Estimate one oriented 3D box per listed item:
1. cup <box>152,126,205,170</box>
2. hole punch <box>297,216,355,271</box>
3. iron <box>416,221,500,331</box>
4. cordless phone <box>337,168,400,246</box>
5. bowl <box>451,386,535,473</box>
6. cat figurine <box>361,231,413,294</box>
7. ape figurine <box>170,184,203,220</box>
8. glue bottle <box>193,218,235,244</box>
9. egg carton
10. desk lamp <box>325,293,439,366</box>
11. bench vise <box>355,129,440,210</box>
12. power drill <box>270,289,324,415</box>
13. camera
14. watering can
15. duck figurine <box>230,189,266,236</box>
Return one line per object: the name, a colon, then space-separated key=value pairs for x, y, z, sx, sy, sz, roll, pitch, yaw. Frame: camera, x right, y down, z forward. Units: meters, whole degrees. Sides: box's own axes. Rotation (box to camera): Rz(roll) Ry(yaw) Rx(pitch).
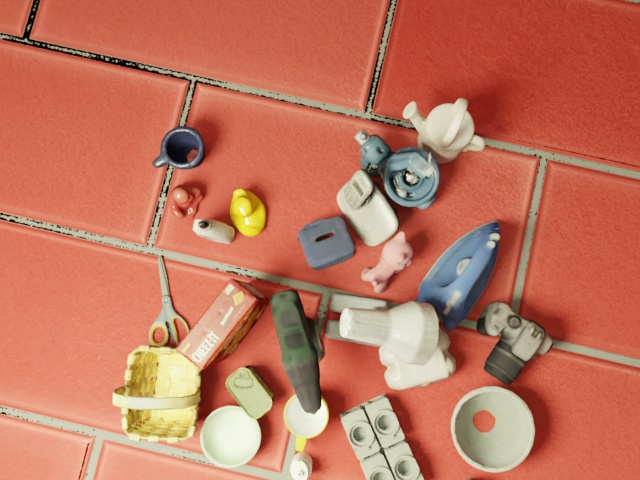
cup: x=-0.294 y=-0.180 z=1.223 sx=0.118 sy=0.095 sz=0.091 roll=-32 pitch=84 yaw=-3
hole punch: x=0.011 y=0.004 z=1.202 sx=0.108 sy=0.091 sz=0.101 roll=-22 pitch=84 yaw=-1
iron: x=0.306 y=0.056 z=1.167 sx=0.118 sy=0.141 sz=0.258 roll=35 pitch=85 yaw=4
cordless phone: x=0.102 y=-0.069 z=1.161 sx=0.094 sy=0.185 sz=0.147 roll=-36 pitch=84 yaw=-3
bowl: x=0.344 y=0.378 z=1.165 sx=0.167 sy=0.075 sz=0.167 roll=0 pitch=84 yaw=1
cat figurine: x=0.145 y=0.047 z=1.182 sx=0.067 sy=0.118 sz=0.128 roll=39 pitch=86 yaw=5
ape figurine: x=-0.289 y=-0.088 z=1.215 sx=0.078 sy=0.092 sz=0.076 roll=-29 pitch=84 yaw=-2
glue bottle: x=-0.224 y=-0.023 z=1.166 sx=0.078 sy=0.173 sz=0.037 roll=9 pitch=84 yaw=2
egg carton: x=0.202 y=0.249 z=1.184 sx=0.150 sy=0.069 sz=0.107 roll=-16 pitch=84 yaw=-1
desk lamp: x=0.115 y=0.170 z=1.121 sx=0.203 sy=0.213 sz=0.118 roll=8 pitch=84 yaw=2
bench vise: x=0.152 y=-0.145 z=1.151 sx=0.207 sy=0.220 sz=0.121 roll=23 pitch=85 yaw=3
power drill: x=-0.038 y=0.211 z=1.121 sx=0.075 sy=0.208 sz=0.230 roll=-17 pitch=84 yaw=-1
camera: x=0.383 y=0.217 z=1.169 sx=0.143 sy=0.101 sz=0.137 roll=34 pitch=85 yaw=4
watering can: x=0.255 y=-0.228 z=1.172 sx=0.173 sy=0.194 sz=0.101 roll=2 pitch=84 yaw=1
duck figurine: x=-0.157 y=-0.061 z=1.213 sx=0.077 sy=0.086 sz=0.104 roll=-19 pitch=84 yaw=-1
